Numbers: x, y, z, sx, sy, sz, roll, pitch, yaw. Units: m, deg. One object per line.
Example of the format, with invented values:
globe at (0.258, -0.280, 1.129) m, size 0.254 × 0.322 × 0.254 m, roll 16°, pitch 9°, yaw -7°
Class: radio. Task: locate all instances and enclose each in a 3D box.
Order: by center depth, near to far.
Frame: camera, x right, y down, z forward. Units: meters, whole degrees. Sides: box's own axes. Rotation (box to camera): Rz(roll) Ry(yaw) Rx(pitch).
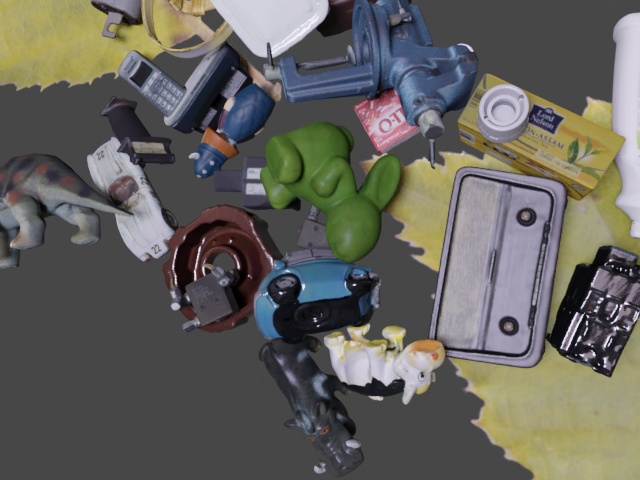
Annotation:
radio at (0.215, 0.034, 0.653) m, size 0.131 × 0.073 × 0.229 m, roll 9°, pitch 90°, yaw 17°

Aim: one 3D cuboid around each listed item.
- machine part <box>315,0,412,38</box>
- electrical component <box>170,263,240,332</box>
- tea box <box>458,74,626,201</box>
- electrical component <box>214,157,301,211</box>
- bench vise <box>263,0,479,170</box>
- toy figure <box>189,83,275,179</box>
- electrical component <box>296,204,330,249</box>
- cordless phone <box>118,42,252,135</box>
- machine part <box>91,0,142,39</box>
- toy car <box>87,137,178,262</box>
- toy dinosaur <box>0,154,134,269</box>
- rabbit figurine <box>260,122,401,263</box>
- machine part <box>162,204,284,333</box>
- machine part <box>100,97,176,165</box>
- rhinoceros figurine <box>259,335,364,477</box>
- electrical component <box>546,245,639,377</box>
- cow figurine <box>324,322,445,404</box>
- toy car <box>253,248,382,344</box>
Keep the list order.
machine part at (0.032, -0.401, 0.732) m, size 0.201 × 0.087 × 0.201 m, roll -15°, pitch 81°, yaw 15°
electrical component at (-0.153, 0.074, 0.718) m, size 0.102 × 0.045 × 0.078 m, roll -20°, pitch 82°, yaw 16°
tea box at (0.256, -0.120, 0.640) m, size 0.170 × 0.098 × 0.068 m, roll 31°, pitch 95°, yaw 15°
electrical component at (-0.087, -0.078, 0.763) m, size 0.119 × 0.047 × 0.074 m, roll -1°, pitch 86°, yaw 17°
bench vise at (0.055, -0.200, 0.649) m, size 0.241 × 0.128 × 0.223 m, roll -9°, pitch 72°, yaw -4°
toy figure at (-0.128, -0.153, 0.775) m, size 0.064 × 0.058 × 0.154 m, roll 42°, pitch 95°, yaw -7°
electrical component at (-0.002, -0.002, 0.746) m, size 0.063 × 0.021 × 0.094 m, roll 19°, pitch 93°, yaw 17°
cordless phone at (-0.208, -0.250, 0.796) m, size 0.184 × 0.088 × 0.146 m, roll 39°, pitch 98°, yaw 20°
machine part at (-0.292, -0.430, 0.833) m, size 0.079 × 0.079 × 0.243 m, roll 21°, pitch 93°, yaw 17°
toy car at (-0.284, -0.062, 0.816) m, size 0.073 × 0.056 × 0.202 m, roll -33°, pitch 77°, yaw 12°
toy dinosaur at (-0.459, -0.067, 0.831) m, size 0.405 × 0.131 × 0.192 m, roll -14°, pitch 84°, yaw 14°
rabbit figurine at (0.023, -0.053, 0.679) m, size 0.159 × 0.121 × 0.170 m, roll -23°, pitch 75°, yaw -28°
machine part at (-0.135, 0.041, 0.766) m, size 0.180 × 0.056 × 0.179 m, roll -1°, pitch 87°, yaw 17°
machine part at (-0.281, -0.162, 0.819) m, size 0.139 × 0.084 × 0.039 m, roll 51°, pitch 131°, yaw 22°
rhinoceros figurine at (-0.006, 0.205, 0.688) m, size 0.073 × 0.112 × 0.190 m, roll -36°, pitch 69°, yaw 9°
electrical component at (0.311, 0.073, 0.601) m, size 0.058 × 0.115 × 0.134 m, roll 22°, pitch 93°, yaw 13°
cow figurine at (0.083, 0.158, 0.654) m, size 0.167 × 0.068 × 0.098 m, roll -1°, pitch 103°, yaw 52°
toy car at (-0.007, 0.058, 0.684) m, size 0.162 × 0.109 × 0.103 m, roll -12°, pitch 46°, yaw -4°
